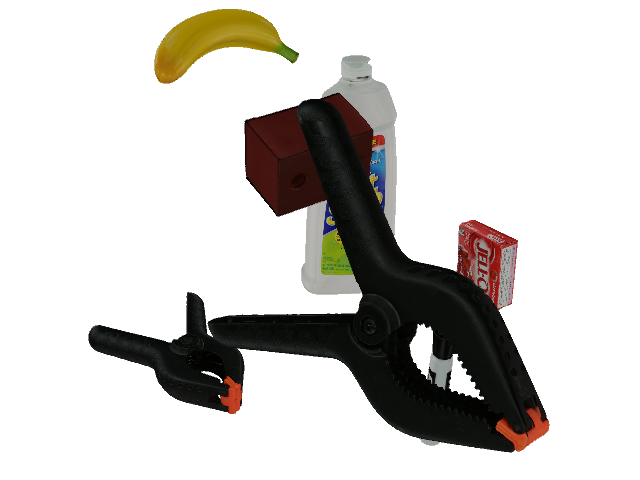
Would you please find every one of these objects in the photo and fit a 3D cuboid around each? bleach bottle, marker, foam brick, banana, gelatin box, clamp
[{"bbox_3d":[0.029,-0.068,1.124,0.102,0.251,0.068,-2,24,-4],"label":"bleach bottle"},{"bbox_3d":[0.091,0.111,0.825,0.020,0.121,0.020,2,37,-2],"label":"marker"},{"bbox_3d":[-0.008,-0.061,0.749,0.078,0.053,0.051,-20,46,-23],"label":"foam brick"},{"bbox_3d":[-0.100,-0.193,1.034,0.070,0.037,0.197,44,38,20],"label":"banana"},{"bbox_3d":[0.198,0.028,1.279,0.030,0.089,0.073,-18,32,-31],"label":"gelatin box"},{"bbox_3d":[-0.119,0.100,0.984,0.172,0.039,0.120,28,44,35],"label":"clamp"},{"bbox_3d":[0.035,0.031,0.570,0.210,0.165,0.036,31,28,29],"label":"clamp"}]
